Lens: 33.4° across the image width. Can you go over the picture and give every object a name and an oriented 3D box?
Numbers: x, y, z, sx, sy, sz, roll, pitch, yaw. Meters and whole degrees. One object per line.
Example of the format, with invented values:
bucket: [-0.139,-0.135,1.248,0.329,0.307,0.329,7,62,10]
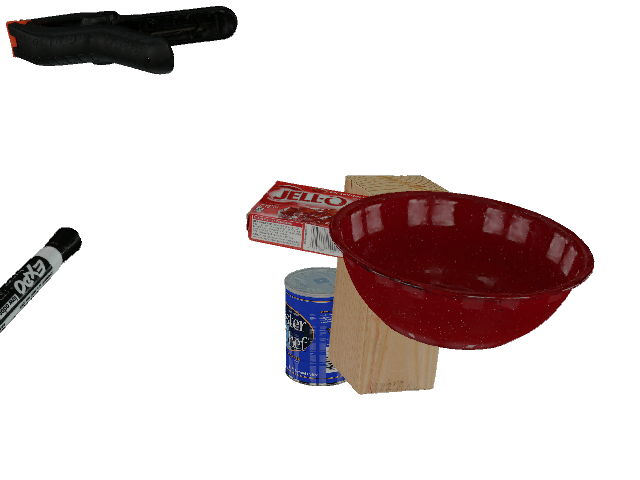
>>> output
clamp: [-0.149,-0.152,0.791,0.172,0.039,0.120,10,22,27]
wood block: [0.072,0.043,1.098,0.090,0.206,0.091,-1,18,-20]
marker: [-0.182,0.026,0.659,0.020,0.020,0.121,0,30,20]
coffee can: [0.001,0.120,1.507,0.103,0.140,0.103,0,19,0]
bowl: [0.083,0.023,0.661,0.162,0.055,0.162,5,22,-2]
gelatin box: [-0.009,-0.020,0.908,0.089,0.030,0.073,11,27,15]
